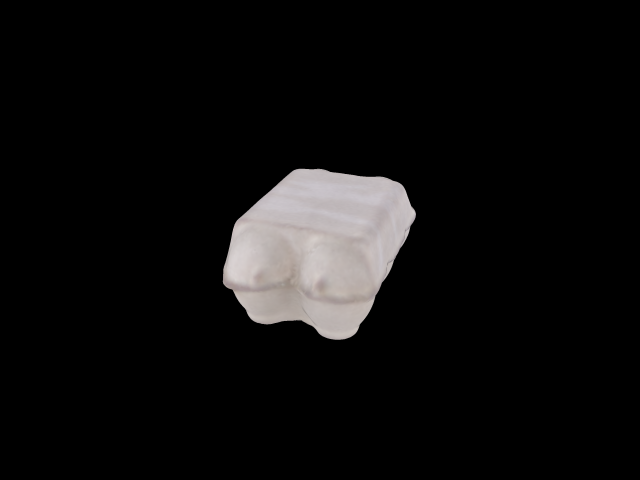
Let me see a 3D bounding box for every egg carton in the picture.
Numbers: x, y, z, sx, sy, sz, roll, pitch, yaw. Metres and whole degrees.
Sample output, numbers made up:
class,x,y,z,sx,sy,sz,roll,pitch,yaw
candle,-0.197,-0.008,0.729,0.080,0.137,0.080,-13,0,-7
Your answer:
class,x,y,z,sx,sy,sz,roll,pitch,yaw
egg carton,0.004,0.001,0.400,0.107,0.069,0.150,9,30,17
